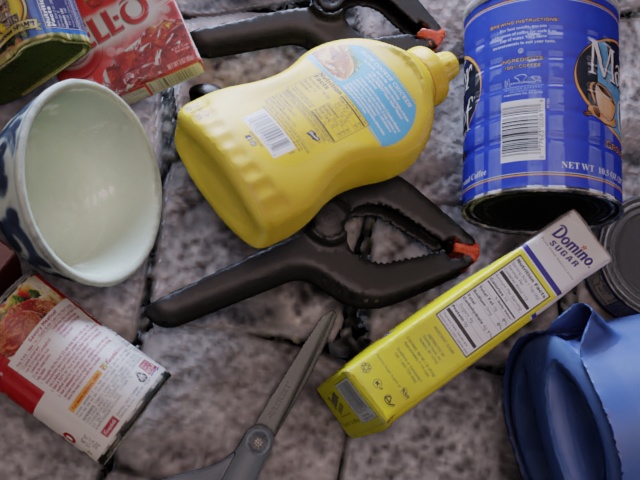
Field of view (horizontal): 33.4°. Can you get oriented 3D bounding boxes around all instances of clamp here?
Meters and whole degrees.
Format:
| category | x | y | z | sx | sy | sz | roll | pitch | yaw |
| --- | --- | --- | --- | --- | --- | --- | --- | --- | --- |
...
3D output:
| category | x | y | z | sx | sy | sz | roll | pitch | yaw |
| --- | --- | --- | --- | --- | --- | --- | --- | --- | --- |
| clamp | -0.004 | 0.001 | 0.679 | 0.210 | 0.036 | 0.164 | 18 | 69 | -5 |
| clamp | -0.004 | -0.150 | 0.719 | 0.171 | 0.039 | 0.120 | 26 | 83 | 0 |

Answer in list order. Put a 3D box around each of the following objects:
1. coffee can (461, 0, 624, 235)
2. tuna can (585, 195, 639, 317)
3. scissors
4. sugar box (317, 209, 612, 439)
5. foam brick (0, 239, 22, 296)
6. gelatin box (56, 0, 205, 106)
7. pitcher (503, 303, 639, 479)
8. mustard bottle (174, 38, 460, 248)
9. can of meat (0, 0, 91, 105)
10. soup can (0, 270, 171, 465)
| category | x | y | z | sx | sy | sz | roll | pitch | yaw |
| --- | --- | --- | --- | --- | --- | --- | --- | --- | --- |
| coffee can | 0.144 | -0.083 | 0.695 | 0.102 | 0.103 | 0.140 | 5 | 75 | -10 |
| tuna can | 0.222 | 0.014 | 0.722 | 0.086 | 0.034 | 0.086 | 3 | 76 | -10 |
| scissors | -0.059 | 0.126 | 0.650 | 0.096 | 0.016 | 0.201 | 17 | 73 | -6 |
| sugar box | 0.086 | 0.052 | 0.656 | 0.176 | 0.093 | 0.048 | -36 | 85 | -17 |
| foam brick | -0.209 | 0.020 | 0.616 | 0.053 | 0.078 | 0.051 | 38 | 71 | 0 |
| gelatin box | -0.129 | -0.125 | 0.682 | 0.089 | 0.030 | 0.073 | -24 | 83 | 0 |
| pitcher | 0.248 | 0.108 | 0.664 | 0.242 | 0.149 | 0.145 | -11 | 63 | -16 |
| mustard bottle | 0.012 | -0.075 | 0.662 | 0.191 | 0.058 | 0.096 | -29 | 69 | -26 |
| can of meat | -0.194 | -0.137 | 0.649 | 0.057 | 0.102 | 0.084 | -12 | 79 | -56 |
| soup can | -0.146 | 0.074 | 0.620 | 0.102 | 0.069 | 0.068 | 37 | 72 | -1 |
